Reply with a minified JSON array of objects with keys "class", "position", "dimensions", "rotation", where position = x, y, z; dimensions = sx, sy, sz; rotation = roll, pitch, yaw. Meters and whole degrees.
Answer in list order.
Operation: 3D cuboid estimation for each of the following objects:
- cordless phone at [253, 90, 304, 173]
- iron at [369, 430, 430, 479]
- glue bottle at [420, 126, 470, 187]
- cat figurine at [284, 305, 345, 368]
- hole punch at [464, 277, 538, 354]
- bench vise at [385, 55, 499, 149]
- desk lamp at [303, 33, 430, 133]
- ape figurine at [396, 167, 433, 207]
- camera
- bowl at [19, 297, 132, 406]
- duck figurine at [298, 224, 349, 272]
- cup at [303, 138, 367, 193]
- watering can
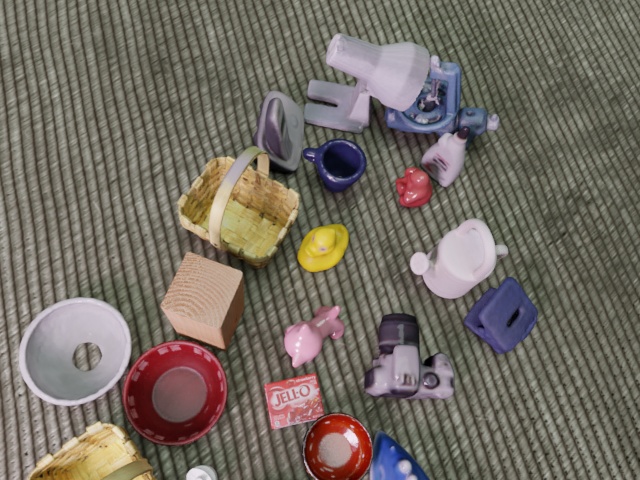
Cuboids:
[{"class":"cordless phone","position":[-0.071,-0.221,1.039],"dimensions":[0.094,0.185,0.147],"rotation":[5,69,-5]},{"class":"iron","position":[0.146,0.412,0.858],"dimensions":[0.119,0.141,0.258],"rotation":[-18,73,-13]},{"class":"glue bottle","position":[0.242,-0.164,1.065],"dimensions":[0.078,0.173,0.037],"rotation":[41,70,9]},{"class":"cat figurine","position":[-0.012,0.154,0.945],"dimensions":[0.128,0.117,0.067],"rotation":[-40,79,-18]},{"class":"hole punch","position":[0.329,0.133,1.010],"dimensions":[0.101,0.091,0.109],"rotation":[41,70,8]},{"class":"bench vise","position":[0.242,-0.267,1.078],"dimensions":[0.207,0.219,0.121],"rotation":[-3,70,-8]},{"class":"desk lamp","position":[0.081,-0.292,1.070],"dimensions":[0.203,0.213,0.118],"rotation":[9,69,-4]},{"class":"ape figurine","position":[0.180,-0.104,1.078],"dimensions":[0.076,0.092,0.078],"rotation":[31,69,5]},{"class":"camera","position":[0.151,0.194,0.960],"dimensions":[0.143,0.101,0.137],"rotation":[4,69,-5]},{"class":"bowl","position":[-0.379,0.179,0.912],"dimensions":[0.167,0.074,0.167],"rotation":[2,70,-6]},{"class":"duck figurine","position":[0.009,0.004,1.020],"dimensions":[0.105,0.086,0.077],"rotation":[-38,78,-18]},{"class":"cup","position":[0.022,-0.132,1.067],"dimensions":[0.118,0.095,0.092],"rotation":[15,69,-1]},{"class":"watering can","position":[0.242,0.033,0.981],"dimensions":[0.173,0.194,0.101],"rotation":[-32,76,-17]}]
